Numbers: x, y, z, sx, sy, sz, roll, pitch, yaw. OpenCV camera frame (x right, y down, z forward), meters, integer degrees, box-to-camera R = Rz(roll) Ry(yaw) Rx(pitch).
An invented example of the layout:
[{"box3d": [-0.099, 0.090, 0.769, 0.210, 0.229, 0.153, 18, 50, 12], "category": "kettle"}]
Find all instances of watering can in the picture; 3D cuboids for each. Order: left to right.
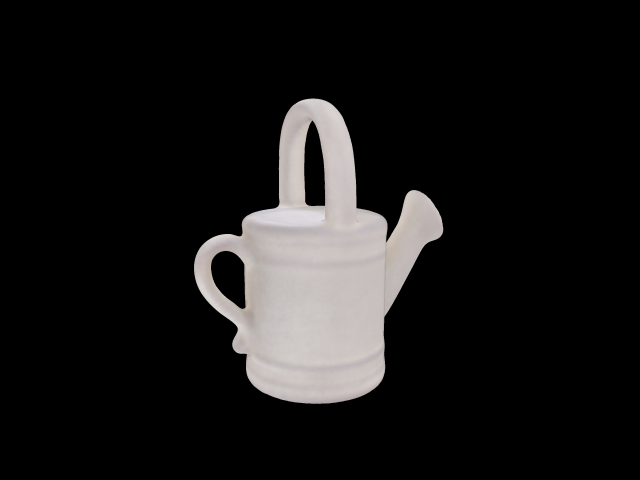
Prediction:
[{"box3d": [0.003, 0.001, 0.402, 0.173, 0.194, 0.100, -11, 16, -43], "category": "watering can"}]
